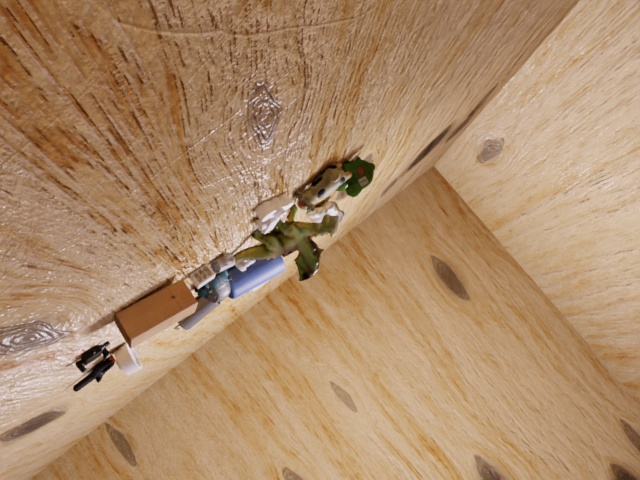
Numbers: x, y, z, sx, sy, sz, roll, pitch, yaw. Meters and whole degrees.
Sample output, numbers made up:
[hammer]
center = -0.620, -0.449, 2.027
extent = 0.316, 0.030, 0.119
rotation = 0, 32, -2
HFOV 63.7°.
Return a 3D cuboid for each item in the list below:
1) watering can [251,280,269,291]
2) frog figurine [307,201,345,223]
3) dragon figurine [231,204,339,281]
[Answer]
[watering can]
center = -0.284, 0.146, 2.150
extent = 0.223, 0.105, 0.346
rotation = -41, 165, 9
[frog figurine]
center = 0.007, -0.108, 2.141
extent = 0.159, 0.125, 0.135
rotation = 11, 151, -32
[dragon figurine]
center = -0.106, 0.035, 1.754
extent = 0.409, 0.243, 0.122
rotation = -42, 177, 7
